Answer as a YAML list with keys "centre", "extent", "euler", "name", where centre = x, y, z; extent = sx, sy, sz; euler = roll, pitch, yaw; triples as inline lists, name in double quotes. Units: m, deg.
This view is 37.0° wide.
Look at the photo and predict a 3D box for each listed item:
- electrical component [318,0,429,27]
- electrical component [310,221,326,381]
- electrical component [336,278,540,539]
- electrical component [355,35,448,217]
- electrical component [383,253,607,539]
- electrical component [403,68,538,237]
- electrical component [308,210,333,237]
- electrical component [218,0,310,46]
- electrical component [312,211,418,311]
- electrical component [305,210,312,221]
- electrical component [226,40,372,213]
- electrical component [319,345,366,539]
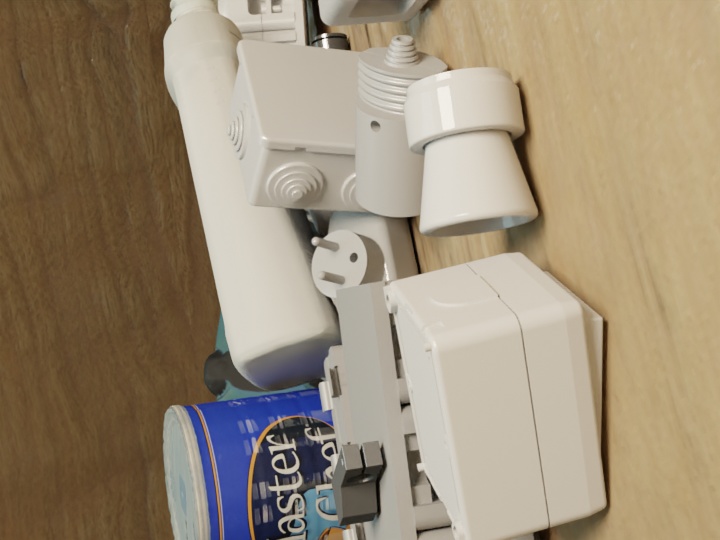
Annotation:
- centre: [0.003, -0.167, 0.515]
  extent: [0.056, 0.050, 0.089]
  euler: [171, 92, -80]
  name: "electrical component"
- centre: [-0.036, 0.019, 0.732]
  extent: [0.100, 0.048, 0.099]
  euler: [29, 138, 27]
  name: "electrical component"
- centre: [0.035, 0.077, 0.466]
  extent: [0.089, 0.062, 0.150]
  euler: [164, 99, -79]
  name: "electrical component"
- centre: [0.019, -0.071, 0.509]
  extent: [0.043, 0.043, 0.081]
  euler: [-112, 19, -55]
  name: "electrical component"
- centre: [0.052, 0.049, 0.382]
  extent: [0.061, 0.061, 0.096]
  euler: [-124, 21, -68]
  name: "electrical component"
- centre: [0.041, -0.043, 0.405]
  extent: [0.045, 0.045, 0.055]
  euler: [141, 121, -78]
  name: "electrical component"
- centre: [-0.023, -0.071, 0.677]
  extent: [0.099, 0.064, 0.099]
  euler: [173, 90, -80]
  name: "electrical component"
- centre: [-0.071, -0.183, 0.801]
  extent: [0.089, 0.062, 0.150]
  euler: [85, -179, -77]
  name: "electrical component"
- centre: [0.000, 0.000, 0.587]
  extent: [0.079, 0.044, 0.077]
  euler: [15, -121, -53]
  name: "electrical component"
- centre: [-0.036, -0.013, 0.811]
  extent: [0.078, 0.058, 0.057]
  euler: [97, 166, -53]
  name: "electrical component"
- centre: [-0.022, -0.076, 0.581]
  extent: [0.099, 0.100, 0.048]
  euler: [-107, 27, -43]
  name: "electrical component"
- centre: [0.019, 0.098, 0.565]
  extent: [0.078, 0.063, 0.121]
  euler: [113, 149, -70]
  name: "electrical component"
